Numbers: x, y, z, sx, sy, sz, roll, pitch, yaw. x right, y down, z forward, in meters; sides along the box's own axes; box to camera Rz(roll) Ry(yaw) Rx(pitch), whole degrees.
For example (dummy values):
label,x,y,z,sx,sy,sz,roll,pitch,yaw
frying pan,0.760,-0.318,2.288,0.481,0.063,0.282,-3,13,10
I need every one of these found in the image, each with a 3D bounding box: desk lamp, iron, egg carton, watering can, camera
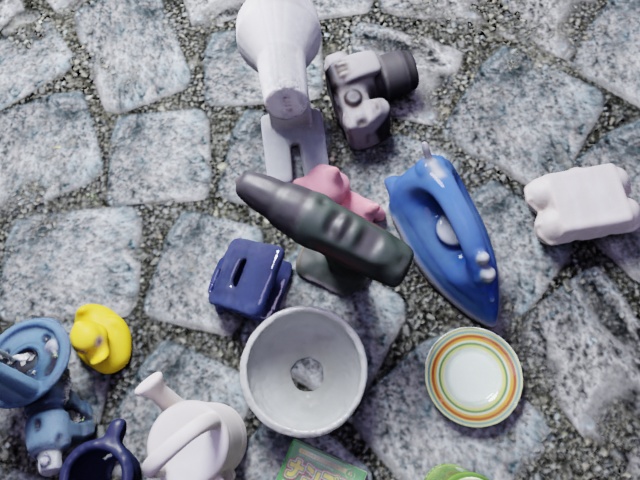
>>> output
label,x,y,z,sx,sy,sz,roll,pitch,yaw
desk lamp,-0.045,-0.212,0.816,0.118,0.213,0.203,-9,72,1
iron,0.186,-0.009,0.776,0.118,0.141,0.258,-25,73,-4
egg carton,0.372,-0.050,0.815,0.150,0.069,0.107,-11,72,0
watering can,-0.161,0.241,0.691,0.172,0.194,0.101,28,76,12
camera,0.084,-0.233,0.874,0.137,0.101,0.143,-18,72,-2

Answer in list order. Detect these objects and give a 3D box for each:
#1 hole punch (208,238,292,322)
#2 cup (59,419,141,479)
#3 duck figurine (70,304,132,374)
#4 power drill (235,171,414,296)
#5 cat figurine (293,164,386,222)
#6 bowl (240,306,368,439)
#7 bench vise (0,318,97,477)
label,x,y,z,sx,sy,sz,roll,pitch,yaw
hole punch,-0.102,0.055,0.800,0.101,0.091,0.109,17,74,9
cup,-0.265,0.288,0.735,0.091,0.095,0.118,14,74,8
duck figurine,-0.313,0.133,0.791,0.077,0.086,0.104,-30,73,-6
power drill,0.007,0.003,0.748,0.229,0.208,0.076,23,76,10
cat figurine,0.030,-0.062,0.815,0.127,0.118,0.067,27,76,11
bowl,-0.019,0.176,0.766,0.167,0.075,0.167,-1,73,3
bench vise,-0.357,0.178,0.709,0.121,0.220,0.207,-39,74,-8
